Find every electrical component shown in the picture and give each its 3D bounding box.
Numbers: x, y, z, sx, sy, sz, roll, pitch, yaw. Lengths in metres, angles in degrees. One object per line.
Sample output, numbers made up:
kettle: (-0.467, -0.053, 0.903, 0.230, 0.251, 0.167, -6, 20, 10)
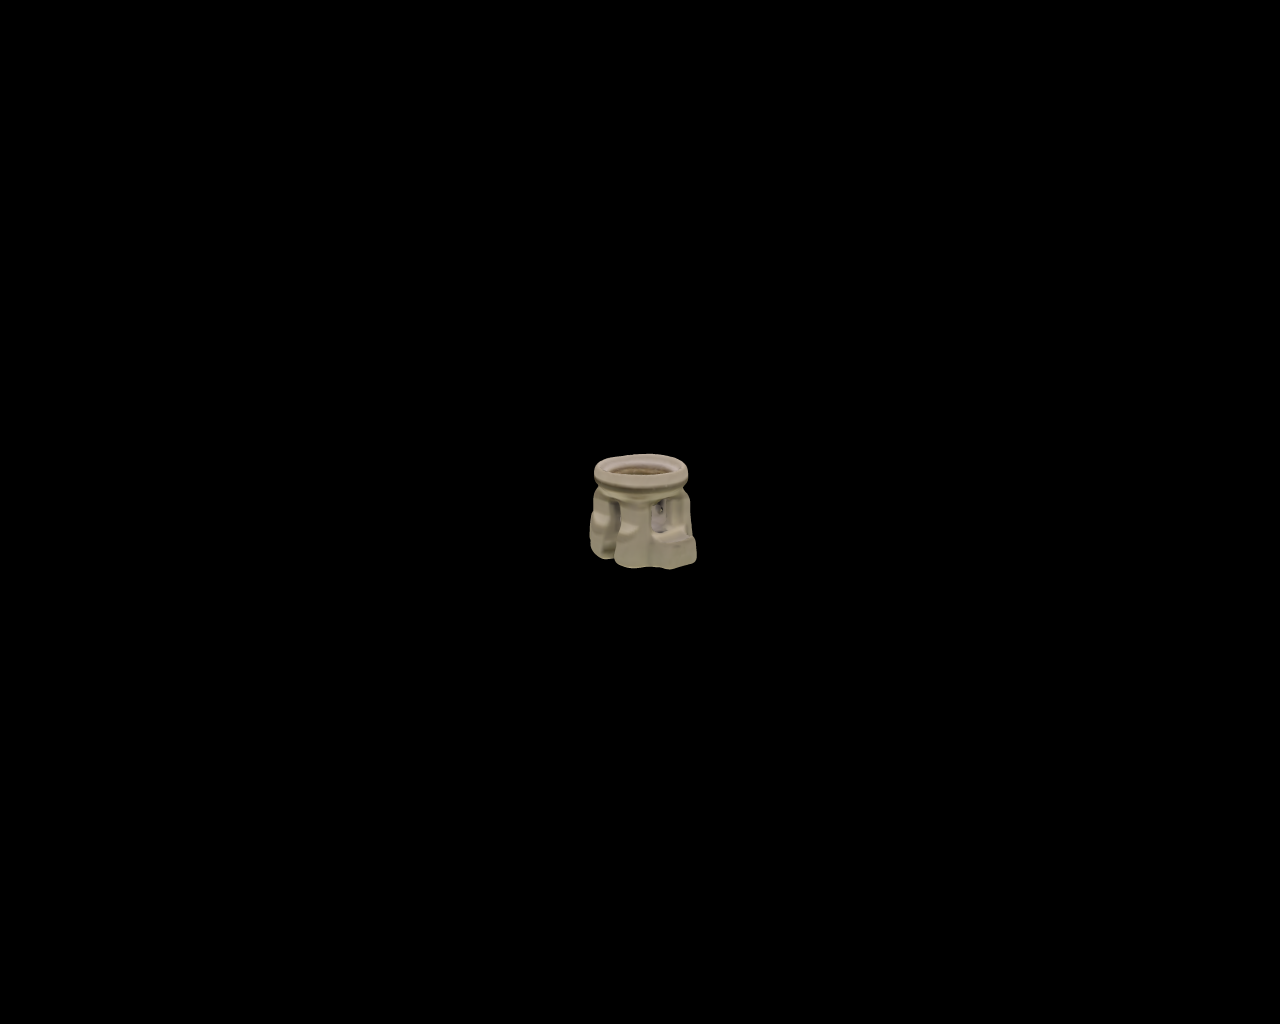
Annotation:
electrical component: (0.001, -0.003, 0.650, 0.058, 0.056, 0.078, -14, 22, -38)
